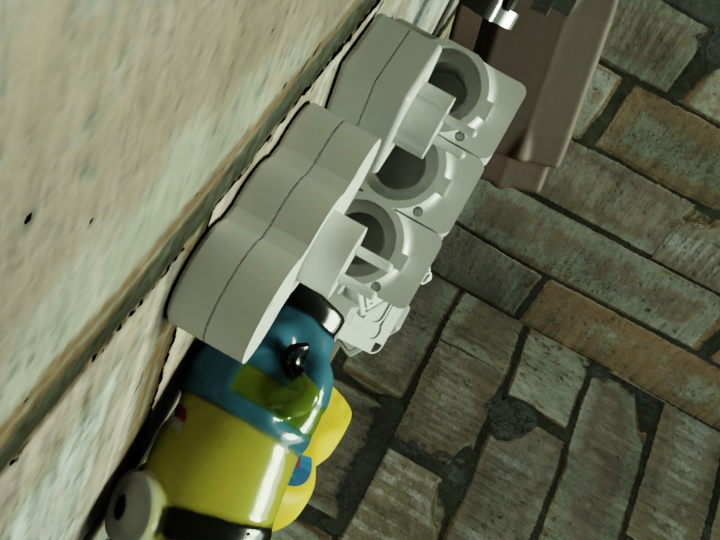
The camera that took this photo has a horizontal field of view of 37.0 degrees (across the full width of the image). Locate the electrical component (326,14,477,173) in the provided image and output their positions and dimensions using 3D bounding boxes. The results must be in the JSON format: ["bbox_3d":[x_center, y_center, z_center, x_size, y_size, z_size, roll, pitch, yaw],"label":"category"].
[{"bbox_3d":[0.026,-0.085,0.576,0.047,0.077,0.065,-59,177,-35],"label":"electrical component"}]

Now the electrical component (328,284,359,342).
[{"bbox_3d":[-0.041,0.032,0.700,0.081,0.064,0.042,-60,176,-20],"label":"electrical component"}]

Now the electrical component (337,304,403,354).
[{"bbox_3d":[0.000,0.000,0.865,0.078,0.057,0.113,29,90,-45],"label":"electrical component"}]

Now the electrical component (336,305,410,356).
[{"bbox_3d":[-0.008,0.024,1.008,0.062,0.096,0.061,-31,-170,23],"label":"electrical component"}]

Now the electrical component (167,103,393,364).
[{"bbox_3d":[-0.021,-0.012,0.489,0.138,0.074,0.052,-59,177,-39],"label":"electrical component"}]

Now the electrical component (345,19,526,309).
[{"bbox_3d":[0.024,-0.062,0.648,0.150,0.089,0.062,-61,177,1],"label":"electrical component"}]

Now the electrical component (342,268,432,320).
[{"bbox_3d":[0.006,-0.027,0.732,0.062,0.061,0.096,-31,143,-18],"label":"electrical component"}]
